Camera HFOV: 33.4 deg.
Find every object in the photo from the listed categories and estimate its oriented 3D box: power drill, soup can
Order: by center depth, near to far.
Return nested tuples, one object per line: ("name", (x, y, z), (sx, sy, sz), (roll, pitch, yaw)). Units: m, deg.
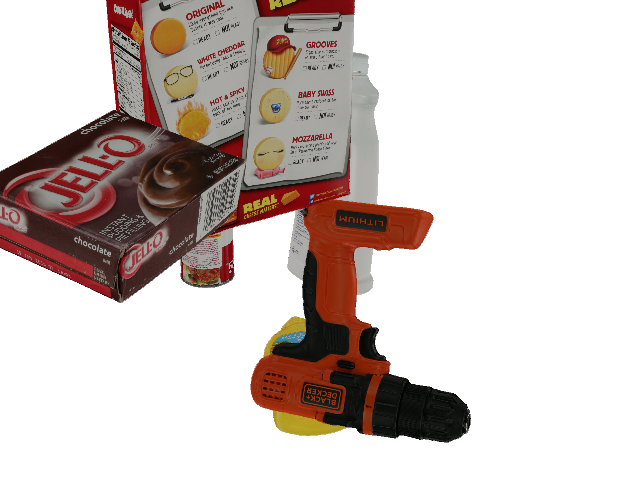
("power drill", (0.042, 0.064, 0.873), (0.184, 0.187, 0.057), (9, -1, 14))
("soup can", (-0.142, -0.002, 1.323), (0.068, 0.102, 0.068), (1, 26, 0))

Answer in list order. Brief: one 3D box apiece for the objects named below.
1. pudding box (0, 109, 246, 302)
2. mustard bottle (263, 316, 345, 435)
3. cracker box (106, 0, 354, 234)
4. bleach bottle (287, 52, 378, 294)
("pudding box", (-0.106, -0.022, 0.554), (0.090, 0.039, 0.113), (22, 33, 19))
("mustard bottle", (-0.017, 0.147, 1.249), (0.096, 0.058, 0.191), (-7, 30, -7))
("cracker box", (-0.060, -0.118, 0.748), (0.163, 0.214, 0.072), (-17, 33, -28))
("bleach bottle", (0.025, -0.074, 1.146), (0.067, 0.251, 0.103), (-7, 24, -40))
